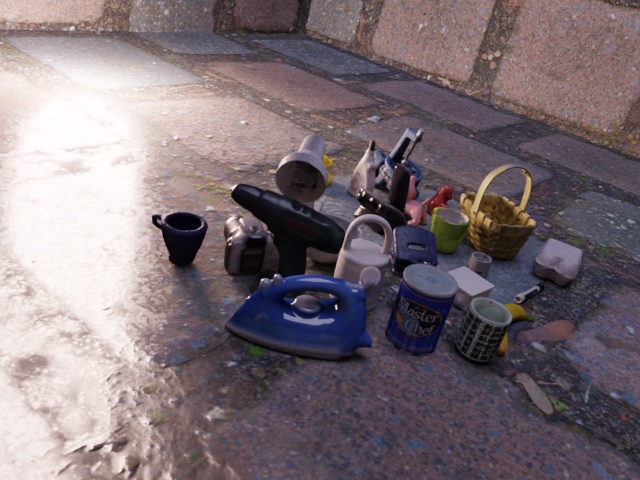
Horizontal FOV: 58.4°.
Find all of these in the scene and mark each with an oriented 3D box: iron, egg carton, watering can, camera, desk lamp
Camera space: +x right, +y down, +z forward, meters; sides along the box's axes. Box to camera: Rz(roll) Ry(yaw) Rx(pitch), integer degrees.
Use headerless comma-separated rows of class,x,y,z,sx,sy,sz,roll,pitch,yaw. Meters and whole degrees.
iron,-0.029,0.115,1.005,0.258,0.141,0.118,8,29,-10
egg carton,0.609,0.055,1.463,0.107,0.069,0.151,24,30,20
watering can,0.089,0.042,1.132,0.101,0.194,0.172,-3,32,-27
camera,-0.141,-0.005,1.217,0.143,0.101,0.136,-2,32,-27
desk lamp,-0.039,-0.137,1.381,0.118,0.213,0.203,14,28,2

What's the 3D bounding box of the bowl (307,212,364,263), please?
bowl,0.012,0.005,1.293,0.167,0.075,0.167,10,28,-5

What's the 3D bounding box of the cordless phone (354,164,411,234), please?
cordless phone,0.170,-0.122,1.474,0.094,0.185,0.147,-16,39,-42

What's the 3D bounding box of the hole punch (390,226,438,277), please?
hole punch,0.218,0.029,1.320,0.109,0.091,0.101,7,29,-11

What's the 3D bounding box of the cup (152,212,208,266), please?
cup,-0.288,-0.001,1.153,0.117,0.095,0.092,18,29,9

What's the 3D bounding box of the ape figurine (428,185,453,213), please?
ape figurine,0.352,-0.113,1.633,0.076,0.092,0.078,21,29,14

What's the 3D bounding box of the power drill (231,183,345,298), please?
power drill,-0.074,0.011,1.104,0.229,0.208,0.075,14,28,2

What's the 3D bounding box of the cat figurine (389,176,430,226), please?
cat figurine,0.245,-0.115,1.564,0.127,0.118,0.067,33,34,32

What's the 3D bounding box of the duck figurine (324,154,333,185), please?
duck figurine,-0.002,-0.205,1.655,0.077,0.086,0.105,33,34,33

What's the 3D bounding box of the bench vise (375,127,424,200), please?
bench vise,0.217,-0.238,1.666,0.206,0.220,0.122,26,31,22

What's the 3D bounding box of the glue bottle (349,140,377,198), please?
glue bottle,0.130,-0.197,1.605,0.037,0.173,0.078,-11,36,-37
